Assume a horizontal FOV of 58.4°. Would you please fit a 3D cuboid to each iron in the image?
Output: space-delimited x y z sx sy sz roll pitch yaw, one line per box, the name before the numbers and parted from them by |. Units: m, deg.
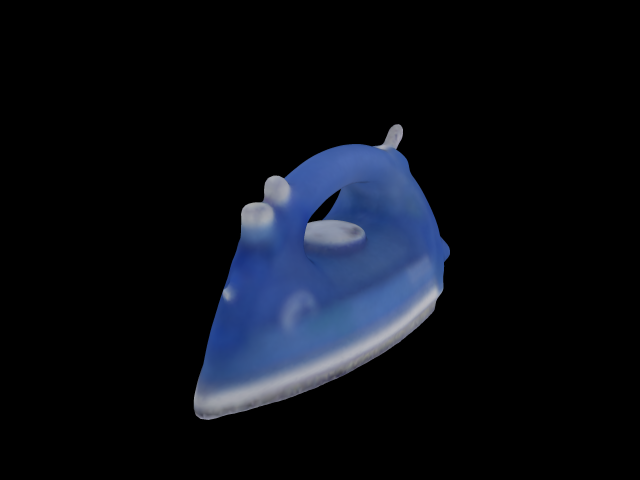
iron | 0.004 0.001 0.400 0.118 0.141 0.259 11 21 30
